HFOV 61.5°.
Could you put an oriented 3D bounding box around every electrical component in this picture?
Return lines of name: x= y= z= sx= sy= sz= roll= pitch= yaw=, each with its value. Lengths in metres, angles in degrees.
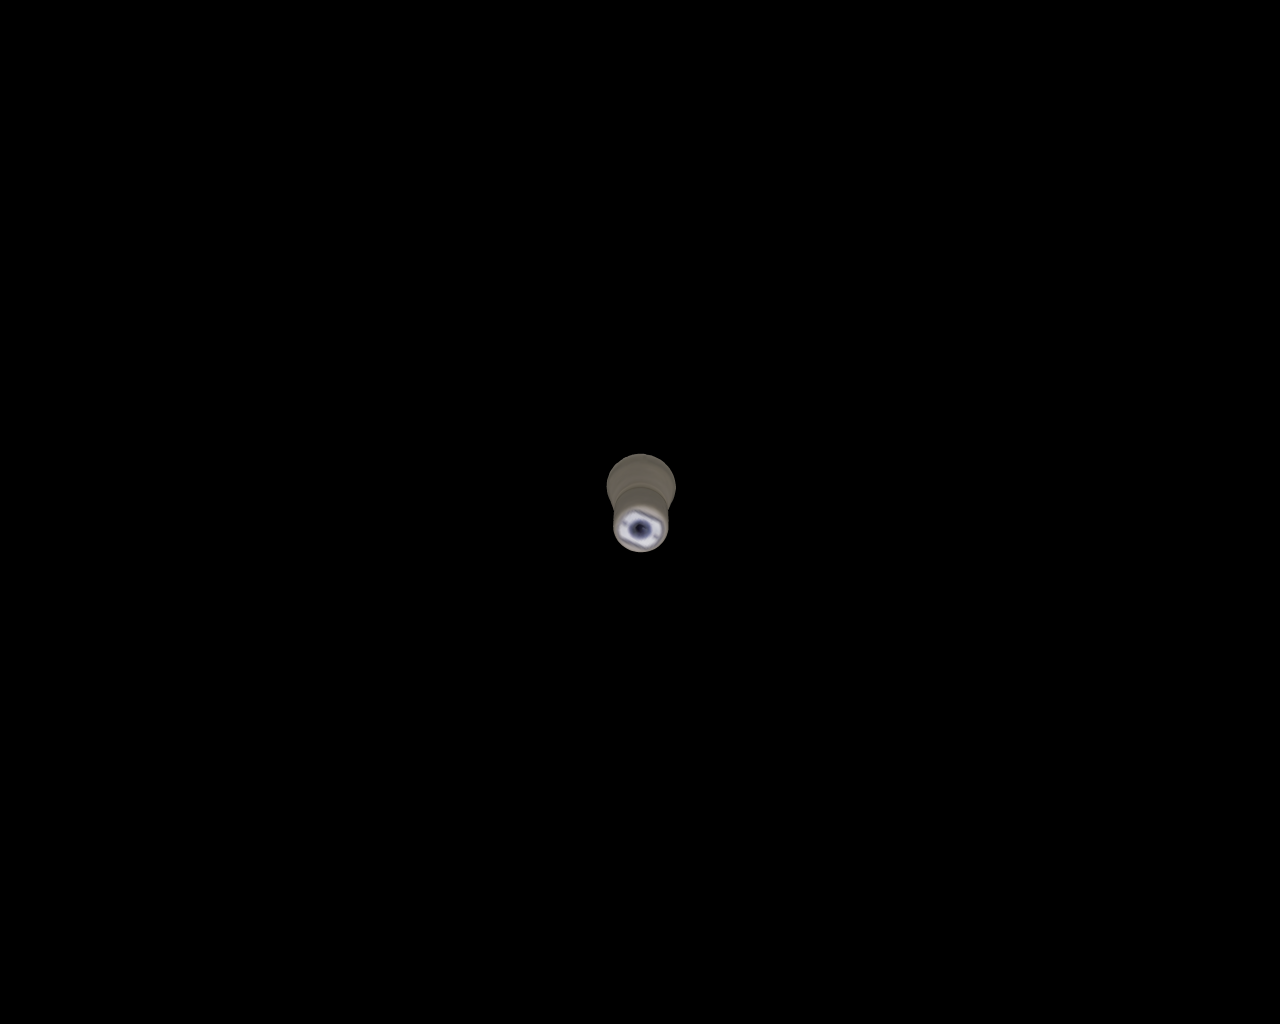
electrical component: x=0.001 y=-0.003 z=0.650 sx=0.044 sy=0.044 sz=0.065 roll=0 pitch=27 yaw=0
